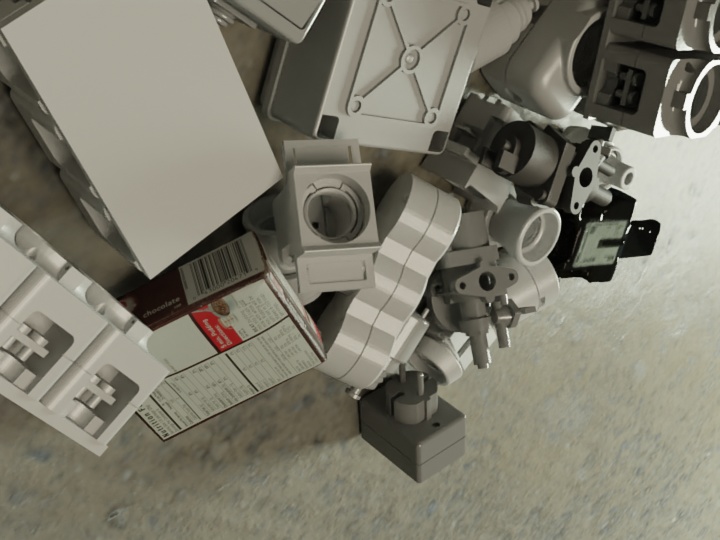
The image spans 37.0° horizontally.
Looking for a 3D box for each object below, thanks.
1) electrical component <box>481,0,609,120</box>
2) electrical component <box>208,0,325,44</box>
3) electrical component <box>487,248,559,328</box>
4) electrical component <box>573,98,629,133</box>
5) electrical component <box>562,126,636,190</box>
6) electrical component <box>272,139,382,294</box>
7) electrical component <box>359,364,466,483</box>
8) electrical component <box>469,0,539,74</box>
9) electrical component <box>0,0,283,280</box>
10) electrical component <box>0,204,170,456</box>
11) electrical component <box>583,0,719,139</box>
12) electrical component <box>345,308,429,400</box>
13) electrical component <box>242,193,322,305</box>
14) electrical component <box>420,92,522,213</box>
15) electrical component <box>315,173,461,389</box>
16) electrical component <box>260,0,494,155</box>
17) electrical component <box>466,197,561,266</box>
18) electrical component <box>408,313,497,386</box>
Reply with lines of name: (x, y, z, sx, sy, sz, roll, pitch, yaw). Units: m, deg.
electrical component: (0.134, -0.151, 0.709, 0.095, 0.059, 0.054, -54, 139, -3)
electrical component: (-0.045, -0.158, 0.530, 0.062, 0.061, 0.096, 26, 96, -49)
electrical component: (0.111, 0.012, 0.795, 0.047, 0.055, 0.055, -29, 132, -23)
electrical component: (0.196, -0.149, 0.778, 0.100, 0.048, 0.099, -3, 117, -44)
electrical component: (0.173, -0.078, 0.790, 0.043, 0.062, 0.043, -24, 129, -32)
electrical component: (-0.020, -0.027, 0.576, 0.042, 0.064, 0.081, -4, 81, -17)
electrical component: (0.037, 0.098, 0.767, 0.047, 0.066, 0.076, -27, 131, -30)
electrical component: (0.081, -0.152, 0.671, 0.078, 0.040, 0.040, -32, 133, -26)
electrical component: (-0.111, -0.085, 0.513, 0.089, 0.062, 0.150, -40, 136, -18)
electrical component: (-0.166, 0.011, 0.499, 0.061, 0.089, 0.150, -49, 138, -8)
electrical component: (0.237, -0.151, 0.723, 0.186, 0.060, 0.105, -14, 121, -45)
electrical component: (0.015, 0.053, 0.737, 0.040, 0.040, 0.078, 28, 95, -49)
electrical component: (-0.044, -0.011, 0.637, 0.045, 0.045, 0.055, -29, 132, -28)
electrical component: (0.082, -0.080, 0.717, 0.081, 0.042, 0.063, 30, 89, -50)
electrical component: (0.000, 0.000, 0.683, 0.074, 0.052, 0.138, 27, 93, -18)
electrical component: (0.011, -0.127, 0.608, 0.109, 0.056, 0.108, 0, 114, -44)
electrical component: (0.107, -0.034, 0.759, 0.045, 0.055, 0.045, -24, 129, -33)
electrical component: (0.064, 0.050, 0.780, 0.055, 0.048, 0.066, -49, 139, -20)
